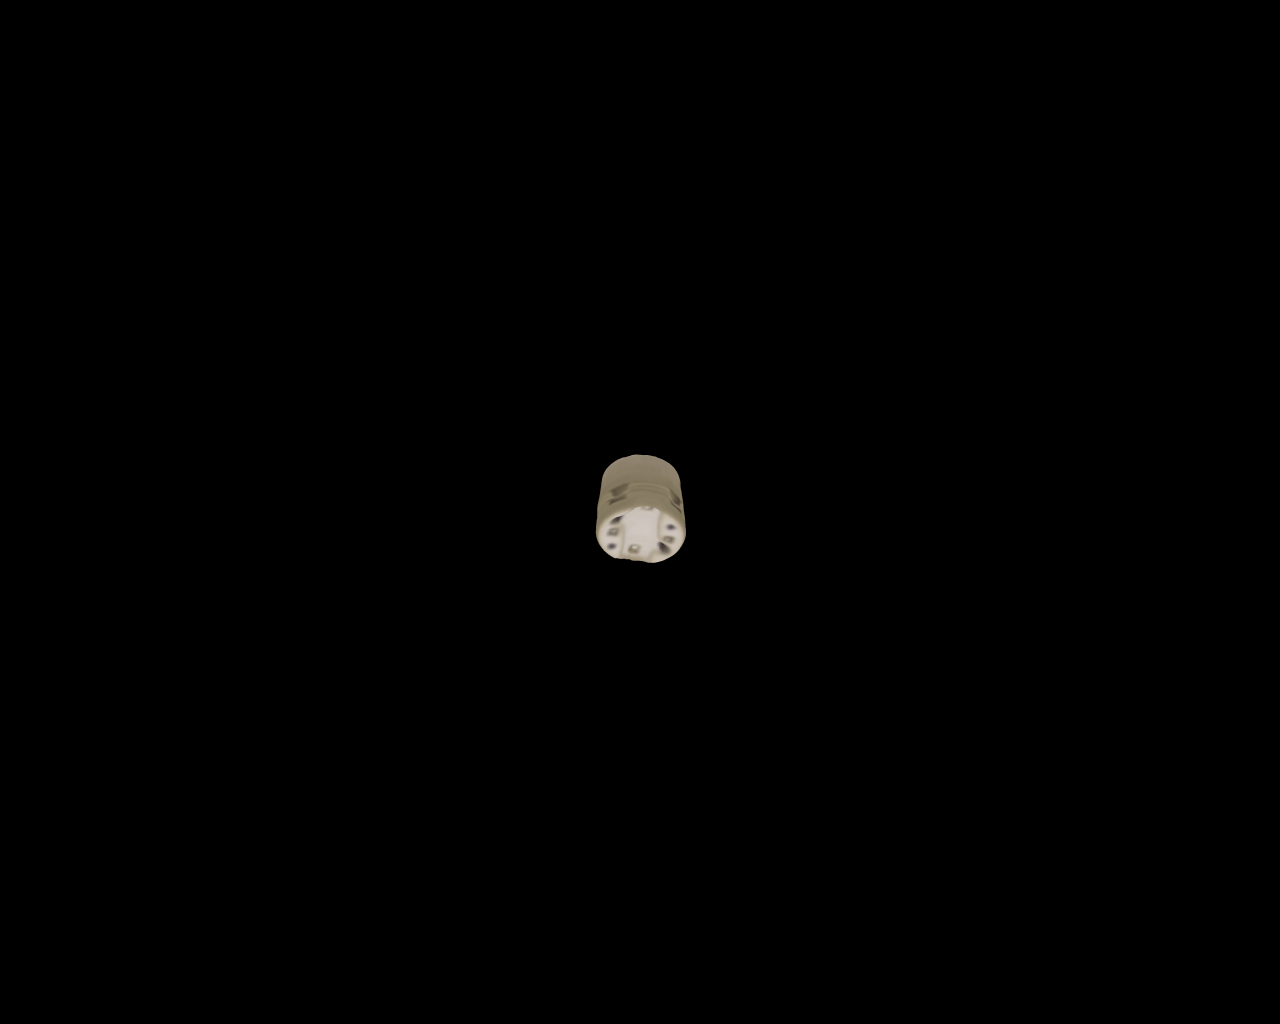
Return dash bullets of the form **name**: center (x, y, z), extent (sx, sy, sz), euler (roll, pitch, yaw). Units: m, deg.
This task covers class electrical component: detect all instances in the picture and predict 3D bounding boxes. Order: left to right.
- **electrical component**: center (0.001, -0.003, 0.650), extent (0.055, 0.047, 0.055), euler (0, -40, 0)
